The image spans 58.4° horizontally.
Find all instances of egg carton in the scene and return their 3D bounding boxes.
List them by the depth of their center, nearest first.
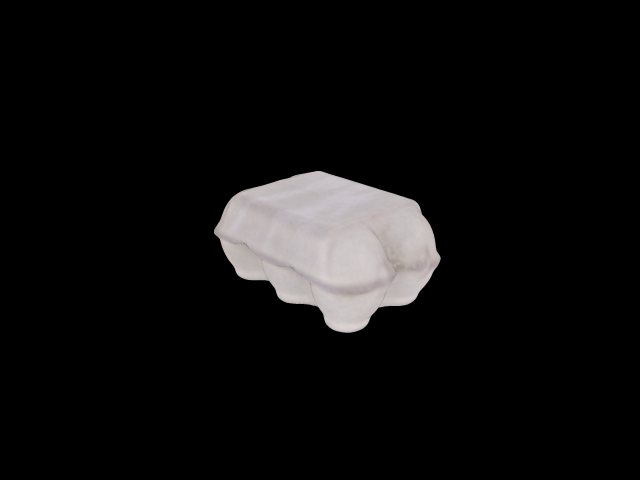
[{"bbox_3d":[0.004,0.001,0.400,0.107,0.069,0.149,-21,31,-40],"label":"egg carton"}]
